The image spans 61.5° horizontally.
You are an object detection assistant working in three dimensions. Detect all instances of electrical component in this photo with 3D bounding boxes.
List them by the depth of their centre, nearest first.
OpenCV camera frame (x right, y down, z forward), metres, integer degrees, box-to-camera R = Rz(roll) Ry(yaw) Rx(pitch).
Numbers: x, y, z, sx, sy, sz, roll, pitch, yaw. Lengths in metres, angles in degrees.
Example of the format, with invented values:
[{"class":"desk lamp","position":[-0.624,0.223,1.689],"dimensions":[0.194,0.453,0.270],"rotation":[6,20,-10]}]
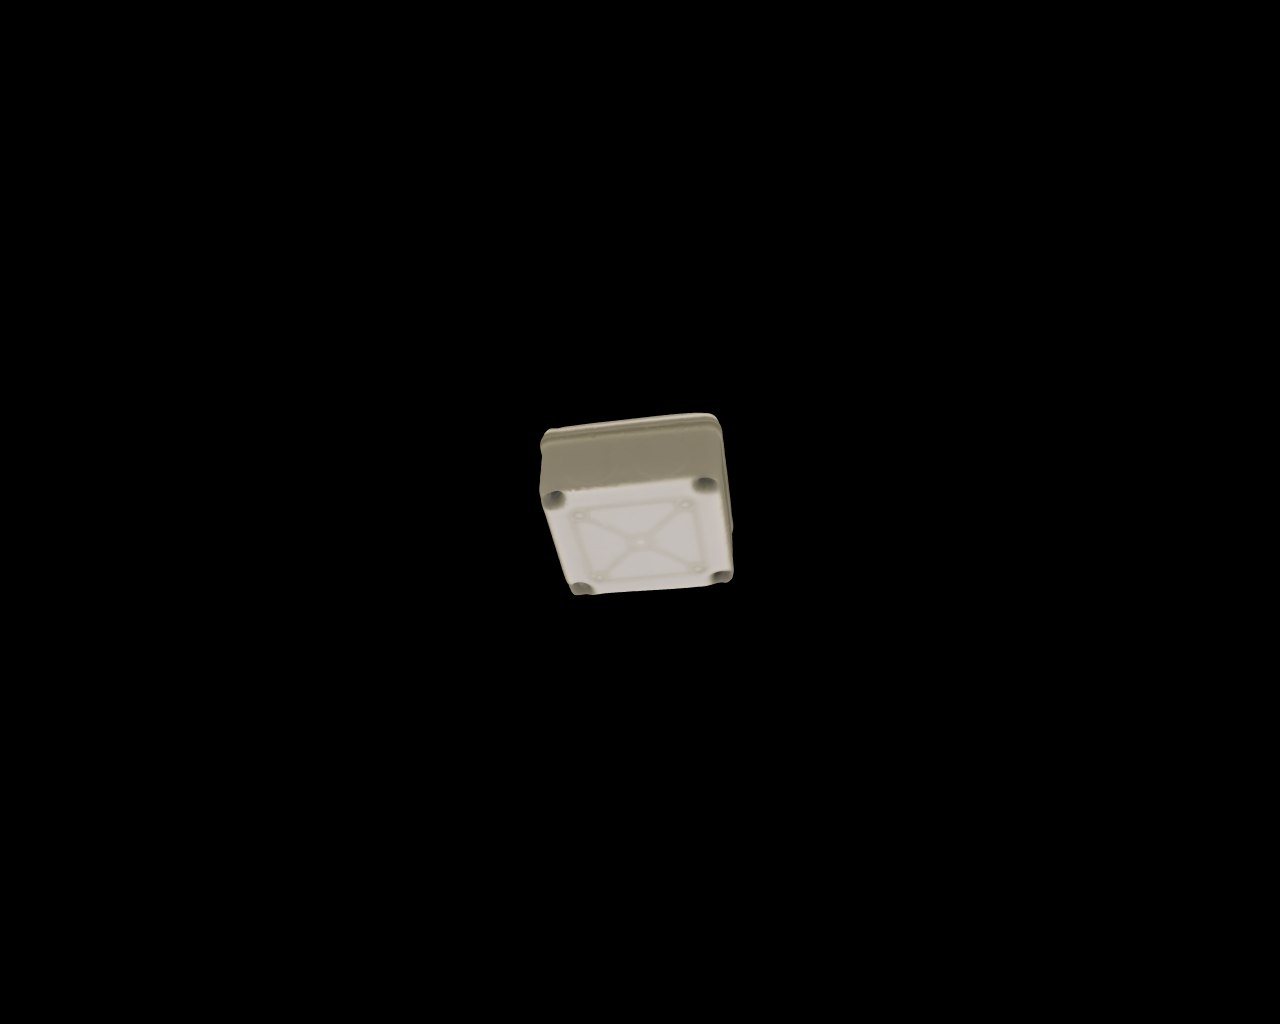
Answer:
[{"class":"electrical component","position":[0.001,-0.003,0.650],"dimensions":[0.109,0.056,0.108],"rotation":[-5,-40,6]}]
